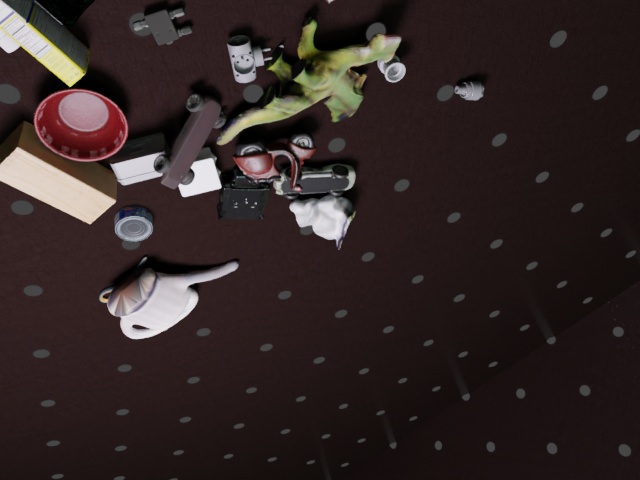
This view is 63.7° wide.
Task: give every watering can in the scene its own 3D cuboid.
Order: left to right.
[{"bbox_3d":[-0.395,0.134,1.346,0.347,0.106,0.221,-40,144,5],"label":"watering can"}]

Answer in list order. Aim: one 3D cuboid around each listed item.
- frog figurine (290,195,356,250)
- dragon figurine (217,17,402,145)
[{"bbox_3d":[0.004,-0.066,1.315,0.160,0.125,0.134,25,153,7],"label":"frog figurine"},{"bbox_3d":[-0.008,-0.296,1.062,0.241,0.125,0.404,17,137,-44],"label":"dragon figurine"}]
